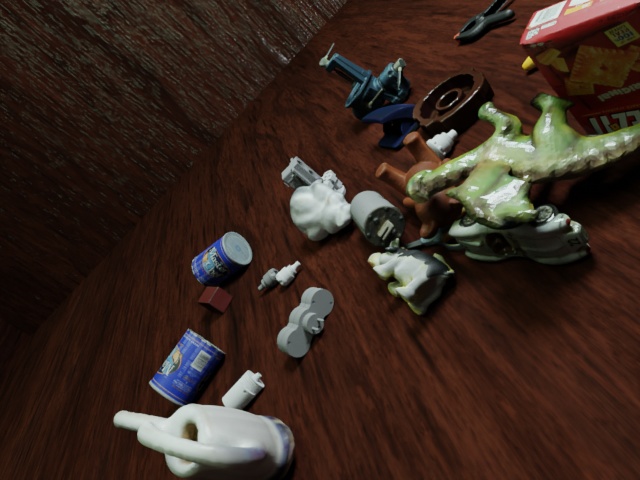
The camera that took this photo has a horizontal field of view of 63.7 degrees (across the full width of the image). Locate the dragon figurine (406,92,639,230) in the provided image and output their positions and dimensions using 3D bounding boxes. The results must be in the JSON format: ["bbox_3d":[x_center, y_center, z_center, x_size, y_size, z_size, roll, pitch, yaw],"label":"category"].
[{"bbox_3d":[0.287,-0.088,0.684,0.410,0.120,0.247,5,45,48],"label":"dragon figurine"}]

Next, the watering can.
[{"bbox_3d":[-0.185,0.312,0.813,0.345,0.222,0.105,-12,62,52],"label":"watering can"}]

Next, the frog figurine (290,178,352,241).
[{"bbox_3d":[0.004,-0.058,1.159,0.162,0.122,0.135,48,129,56],"label":"frog figurine"}]
